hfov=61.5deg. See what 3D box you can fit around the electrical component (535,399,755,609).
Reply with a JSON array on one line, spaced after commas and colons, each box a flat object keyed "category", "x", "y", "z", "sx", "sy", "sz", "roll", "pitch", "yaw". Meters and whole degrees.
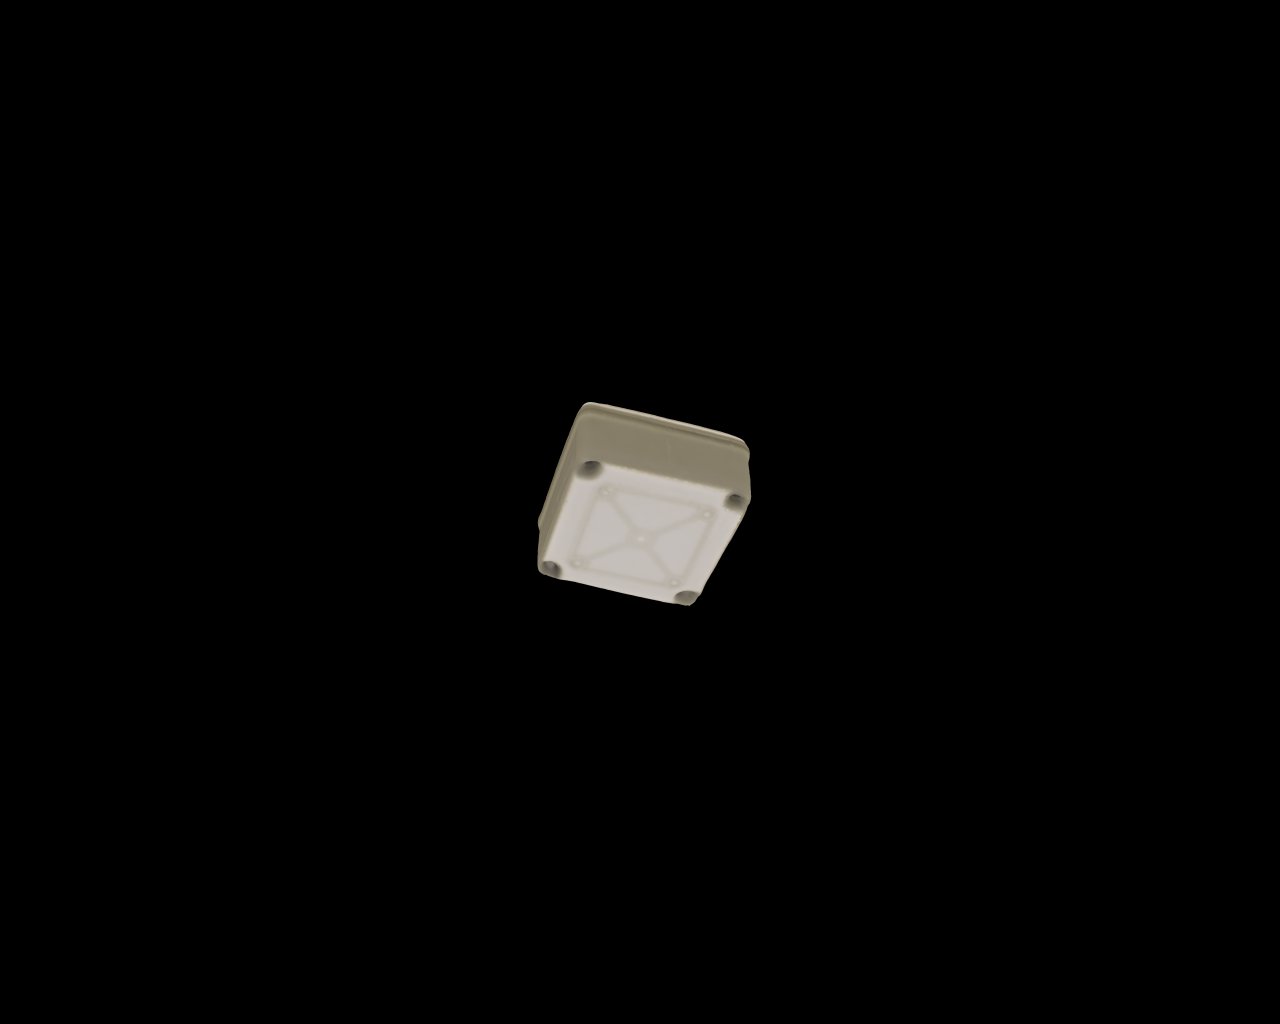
[{"category": "electrical component", "x": 0.001, "y": -0.003, "z": 0.650, "sx": 0.109, "sy": 0.056, "sz": 0.108, "roll": 13, "pitch": -47, "yaw": -12}]
